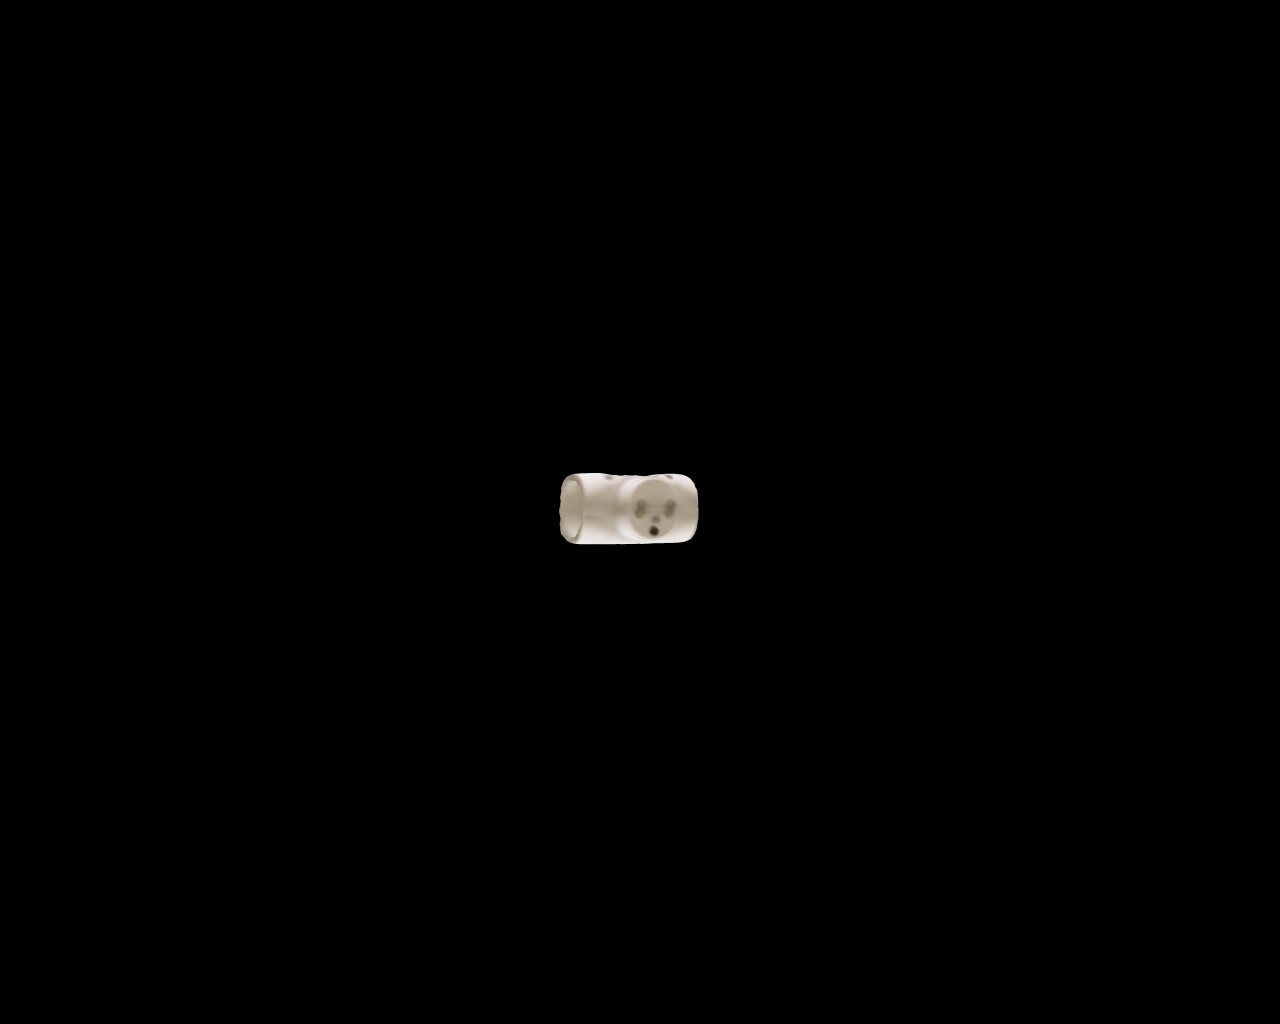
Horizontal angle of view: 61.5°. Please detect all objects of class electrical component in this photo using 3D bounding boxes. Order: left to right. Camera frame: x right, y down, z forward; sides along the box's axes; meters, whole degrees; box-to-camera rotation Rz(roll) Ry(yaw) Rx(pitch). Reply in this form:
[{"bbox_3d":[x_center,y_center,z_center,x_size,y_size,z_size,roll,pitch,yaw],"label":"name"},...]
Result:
[{"bbox_3d":[0.001,-0.003,0.650,0.077,0.044,0.079,0,0,-25],"label":"electrical component"}]
